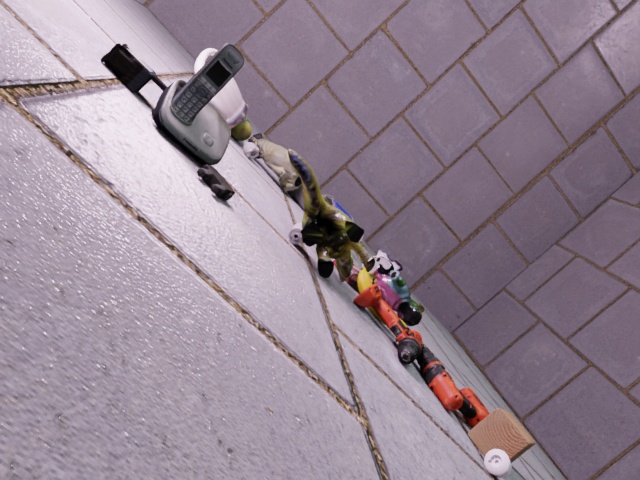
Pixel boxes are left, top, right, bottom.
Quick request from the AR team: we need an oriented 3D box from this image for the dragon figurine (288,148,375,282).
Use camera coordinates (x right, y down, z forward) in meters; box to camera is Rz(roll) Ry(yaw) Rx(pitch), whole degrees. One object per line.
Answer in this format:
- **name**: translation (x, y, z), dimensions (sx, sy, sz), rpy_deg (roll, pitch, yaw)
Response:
- **dragon figurine**: translation (0.003, -0.056, 1.120), dimensions (0.247, 0.122, 0.403), rpy_deg (-117, -176, -61)

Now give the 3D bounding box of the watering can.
- **watering can**: translation (-0.304, -0.415, 1.490), dimensions (0.356, 0.103, 0.220), rpy_deg (-83, 153, -48)

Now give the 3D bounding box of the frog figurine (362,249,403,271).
- **frog figurine**: translation (0.207, 0.115, 1.898), dimensions (0.161, 0.120, 0.138), rpy_deg (-23, 76, -46)
